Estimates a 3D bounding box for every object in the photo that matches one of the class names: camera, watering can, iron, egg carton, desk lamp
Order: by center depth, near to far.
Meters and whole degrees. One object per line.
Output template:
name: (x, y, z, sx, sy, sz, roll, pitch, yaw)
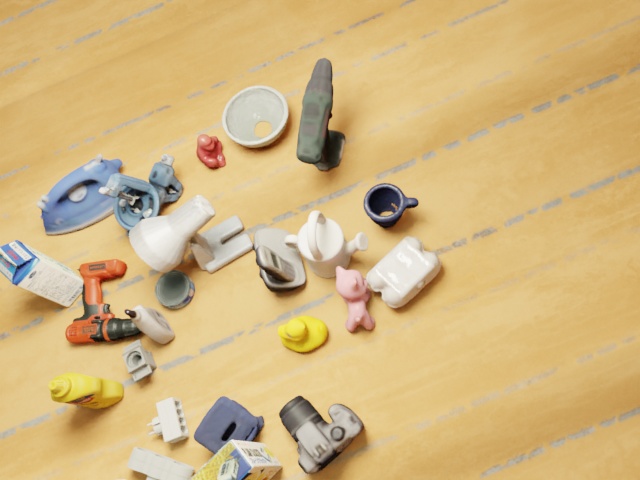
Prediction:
camera: (-0.007, 0.363, 1.119, 0.143, 0.101, 0.136, -41, 68, -6)
watering can: (0.011, 0.002, 1.203, 0.173, 0.194, 0.101, -17, 67, 4)
egg carton: (0.178, 0.069, 1.214, 0.150, 0.069, 0.107, -44, 68, -7)
desk lamp: (-0.279, -0.009, 1.251, 0.203, 0.214, 0.117, -31, 67, -2)
iron: (-0.591, -0.110, 1.387, 0.258, 0.142, 0.118, -35, 67, -4)

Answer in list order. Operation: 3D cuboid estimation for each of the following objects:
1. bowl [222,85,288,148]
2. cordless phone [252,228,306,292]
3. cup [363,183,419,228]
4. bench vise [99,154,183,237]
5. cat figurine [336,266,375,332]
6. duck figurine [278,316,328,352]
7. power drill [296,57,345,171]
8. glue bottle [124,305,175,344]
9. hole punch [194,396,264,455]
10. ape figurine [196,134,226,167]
bowl: (-0.151, -0.291, 1.411, 0.167, 0.075, 0.167, -4, 69, 9)
cordless phone: (-0.101, 0.026, 1.220, 0.094, 0.185, 0.147, -22, 67, 2)
cup: (0.158, -0.067, 1.256, 0.117, 0.095, 0.091, -3, 69, 9)
bench vise: (-0.420, -0.120, 1.316, 0.121, 0.220, 0.207, 6, 71, 13)
cat figurine: (0.071, 0.118, 1.189, 0.067, 0.118, 0.128, -12, 68, 6)
duck figurine: (-0.039, 0.191, 1.199, 0.104, 0.086, 0.077, -7, 68, 8)
power drill: (0.003, -0.261, 1.297, 0.075, 0.209, 0.230, 6, 71, 13)
glue bottle: (-0.371, 0.171, 1.221, 0.037, 0.173, 0.078, -36, 67, -4)
hole punch: (-0.181, 0.380, 1.150, 0.101, 0.091, 0.109, 31, 78, 20)
ape figurine: (-0.272, -0.224, 1.398, 0.076, 0.092, 0.078, 18, 74, 17)
